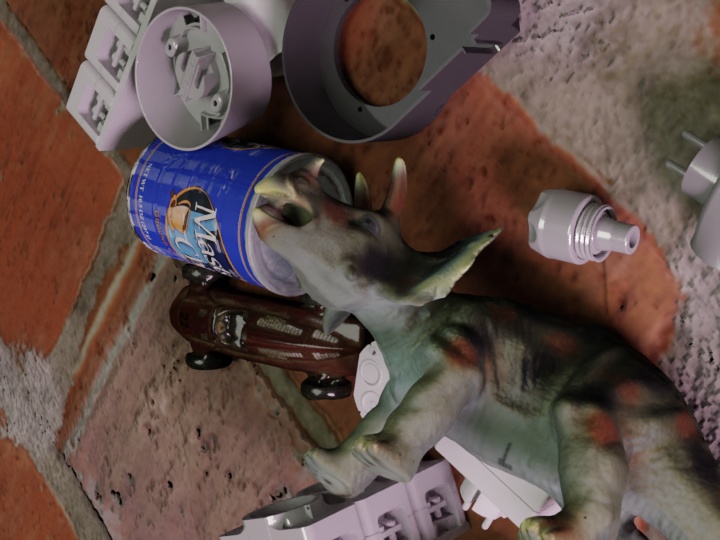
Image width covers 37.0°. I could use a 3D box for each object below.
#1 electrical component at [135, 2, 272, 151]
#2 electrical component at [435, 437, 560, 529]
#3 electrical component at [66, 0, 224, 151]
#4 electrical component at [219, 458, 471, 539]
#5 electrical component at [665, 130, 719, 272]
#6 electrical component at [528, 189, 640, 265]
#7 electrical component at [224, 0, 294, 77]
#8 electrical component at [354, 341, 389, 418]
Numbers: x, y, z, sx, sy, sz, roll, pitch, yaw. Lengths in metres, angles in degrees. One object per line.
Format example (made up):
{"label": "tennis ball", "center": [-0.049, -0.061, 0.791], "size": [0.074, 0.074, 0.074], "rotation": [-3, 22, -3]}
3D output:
{"label": "electrical component", "center": [-0.112, -0.141, 0.771], "size": [0.099, 0.064, 0.099], "rotation": [28, 130, 39]}
{"label": "electrical component", "center": [0.090, 0.138, 0.709], "size": [0.083, 0.047, 0.075], "rotation": [41, 123, 29]}
{"label": "electrical component", "center": [-0.162, -0.174, 0.848], "size": [0.061, 0.089, 0.150], "rotation": [47, 125, 25]}
{"label": "electrical component", "center": [-0.009, 0.175, 0.736], "size": [0.089, 0.150, 0.061], "rotation": [-18, 87, 42]}
{"label": "electrical component", "center": [0.201, -0.046, 0.578], "size": [0.079, 0.043, 0.077], "rotation": [40, 122, 30]}
{"label": "electrical component", "center": [0.135, -0.024, 0.642], "size": [0.062, 0.043, 0.043], "rotation": [16, 108, 38]}
{"label": "electrical component", "center": [-0.077, -0.178, 0.802], "size": [0.079, 0.044, 0.077], "rotation": [-35, 75, 40]}
{"label": "electrical component", "center": [0.039, 0.079, 0.742], "size": [0.080, 0.051, 0.080], "rotation": [9, 104, 41]}
